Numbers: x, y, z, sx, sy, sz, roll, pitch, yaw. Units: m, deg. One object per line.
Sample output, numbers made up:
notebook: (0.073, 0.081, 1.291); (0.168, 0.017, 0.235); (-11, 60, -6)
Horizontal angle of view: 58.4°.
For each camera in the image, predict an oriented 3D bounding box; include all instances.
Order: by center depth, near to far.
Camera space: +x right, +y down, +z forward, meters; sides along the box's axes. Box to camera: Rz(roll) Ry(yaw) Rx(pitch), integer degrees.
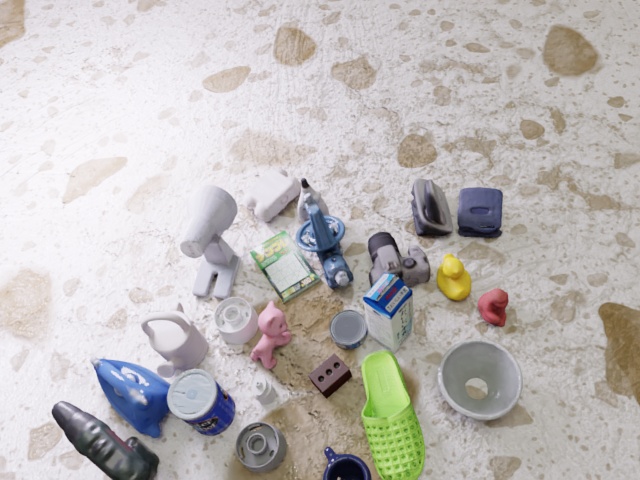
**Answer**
camera: (0.173, 0.040, 1.339); (0.143, 0.101, 0.136); (-16, 57, 0)

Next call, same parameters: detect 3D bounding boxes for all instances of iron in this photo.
iron: (-0.429, 0.314, 1.250); (0.257, 0.142, 0.119); (27, 67, 24)

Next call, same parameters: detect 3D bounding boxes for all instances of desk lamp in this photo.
desk lamp: (-0.262, 0.005, 1.370); (0.117, 0.214, 0.203); (3, 59, 12)

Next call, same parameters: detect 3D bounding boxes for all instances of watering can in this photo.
watering can: (-0.324, 0.215, 1.262); (0.101, 0.194, 0.172); (-25, 58, -6)

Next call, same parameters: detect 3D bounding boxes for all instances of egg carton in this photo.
egg carton: (-0.125, -0.120, 1.509); (0.107, 0.069, 0.150); (35, 70, 27)

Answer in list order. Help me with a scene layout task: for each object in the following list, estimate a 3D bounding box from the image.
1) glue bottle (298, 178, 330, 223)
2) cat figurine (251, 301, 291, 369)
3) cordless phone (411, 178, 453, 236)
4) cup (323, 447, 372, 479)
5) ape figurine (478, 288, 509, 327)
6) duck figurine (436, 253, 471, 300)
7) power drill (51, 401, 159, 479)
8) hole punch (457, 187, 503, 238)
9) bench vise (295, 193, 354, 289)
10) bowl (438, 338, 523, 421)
glue bottle: (-0.024, -0.098, 1.416); (0.078, 0.173, 0.037); (5, 60, 13)
cat figurine: (-0.114, 0.207, 1.276); (0.067, 0.118, 0.128); (20, 64, 21)
cordless phone: (0.265, -0.105, 1.363); (0.094, 0.185, 0.147); (-11, 57, 3)
cup: (0.048, 0.459, 1.105); (0.092, 0.095, 0.117); (-34, 59, -12)
ape figurine: (0.383, 0.137, 1.248); (0.078, 0.092, 0.076); (-40, 60, -15)
duck figurine: (0.305, 0.079, 1.301); (0.077, 0.086, 0.104); (-16, 57, 0)
power drill: (-0.414, 0.420, 1.142); (0.229, 0.209, 0.076); (28, 67, 24)
hole punch: (0.385, -0.066, 1.374); (0.108, 0.091, 0.101); (2, 59, 11)
bench vise: (0.021, -0.002, 1.321); (0.121, 0.220, 0.206); (-39, 60, -14)
bowl: (0.324, 0.292, 1.172); (0.167, 0.075, 0.167); (-4, 58, 7)
